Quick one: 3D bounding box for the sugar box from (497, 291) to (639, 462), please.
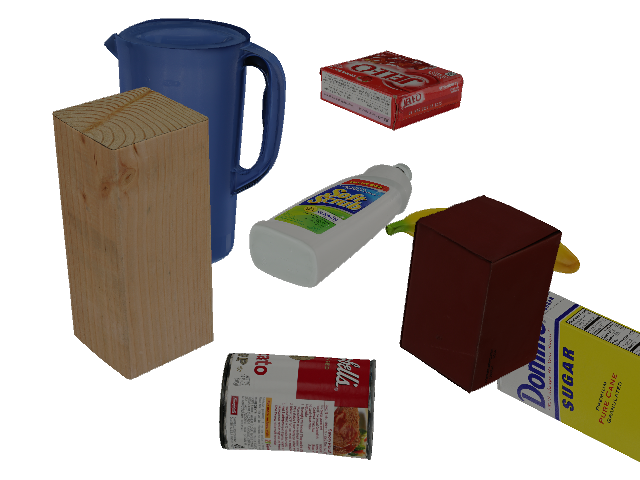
[{"bbox_3d":[0.230,0.114,0.859,0.176,0.093,0.048,23,33,30],"label":"sugar box"}]

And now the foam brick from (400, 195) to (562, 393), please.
[{"bbox_3d":[0.078,0.025,0.531,0.052,0.078,0.051,-19,38,-36],"label":"foam brick"}]

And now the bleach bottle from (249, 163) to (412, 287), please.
[{"bbox_3d":[0.028,-0.035,1.303,0.103,0.068,0.250,21,38,29],"label":"bleach bottle"}]

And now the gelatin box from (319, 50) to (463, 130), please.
[{"bbox_3d":[0.055,-0.120,0.835,0.073,0.030,0.089,-21,33,-34],"label":"gelatin box"}]

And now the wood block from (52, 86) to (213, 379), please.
[{"bbox_3d":[-0.149,-0.006,0.864,0.090,0.206,0.090,-23,38,-36],"label":"wood block"}]

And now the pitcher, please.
[{"bbox_3d":[-0.130,-0.098,1.090,0.144,0.243,0.149,-11,27,-29],"label":"pitcher"}]

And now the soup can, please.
[{"bbox_3d":[-0.014,0.113,0.731,0.102,0.068,0.068,3,0,3],"label":"soup can"}]

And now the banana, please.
[{"bbox_3d":[0.170,-0.002,1.102,0.198,0.037,0.069,10,36,15],"label":"banana"}]
